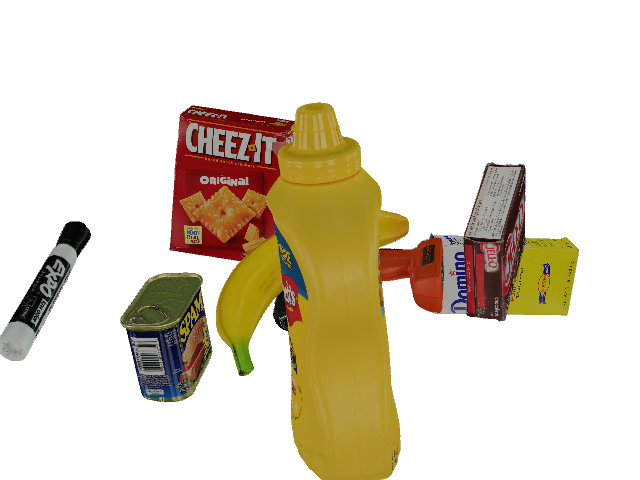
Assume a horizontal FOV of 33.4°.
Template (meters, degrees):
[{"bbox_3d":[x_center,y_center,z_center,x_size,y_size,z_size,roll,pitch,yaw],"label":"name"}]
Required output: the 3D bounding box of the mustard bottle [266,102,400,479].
[{"bbox_3d":[0.006,0.023,0.553,0.058,0.192,0.096,-7,22,-5],"label":"mustard bottle"}]

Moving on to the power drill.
[{"bbox_3d":[0.045,0.046,1.213,0.188,0.057,0.184,0,29,10],"label":"power drill"}]

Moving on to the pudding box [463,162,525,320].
[{"bbox_3d":[0.153,0.000,0.929,0.039,0.090,0.113,5,41,16],"label":"pudding box"}]

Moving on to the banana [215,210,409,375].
[{"bbox_3d":[-0.016,0.022,0.812,0.197,0.069,0.037,-40,-6,-30],"label":"banana"}]

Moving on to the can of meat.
[{"bbox_3d":[-0.140,0.091,1.001,0.057,0.084,0.102,-1,26,13],"label":"can of meat"}]

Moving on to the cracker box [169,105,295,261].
[{"bbox_3d":[-0.132,-0.079,1.582,0.164,0.214,0.072,9,20,7],"label":"cracker box"}]

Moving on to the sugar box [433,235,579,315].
[{"bbox_3d":[0.223,0.044,1.317,0.176,0.093,0.048,0,21,-12],"label":"sugar box"}]

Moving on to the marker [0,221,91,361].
[{"bbox_3d":[-0.171,0.027,0.671,0.020,0.020,0.121,0,38,12],"label":"marker"}]
